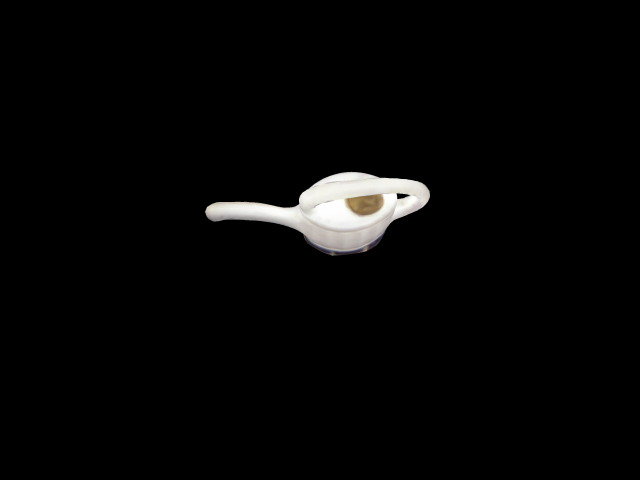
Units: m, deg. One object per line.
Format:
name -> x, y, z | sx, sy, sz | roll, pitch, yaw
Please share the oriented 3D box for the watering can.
watering can -> 0.003, -0.043, 0.850 | 0.348, 0.105, 0.221 | -7, -17, -2
